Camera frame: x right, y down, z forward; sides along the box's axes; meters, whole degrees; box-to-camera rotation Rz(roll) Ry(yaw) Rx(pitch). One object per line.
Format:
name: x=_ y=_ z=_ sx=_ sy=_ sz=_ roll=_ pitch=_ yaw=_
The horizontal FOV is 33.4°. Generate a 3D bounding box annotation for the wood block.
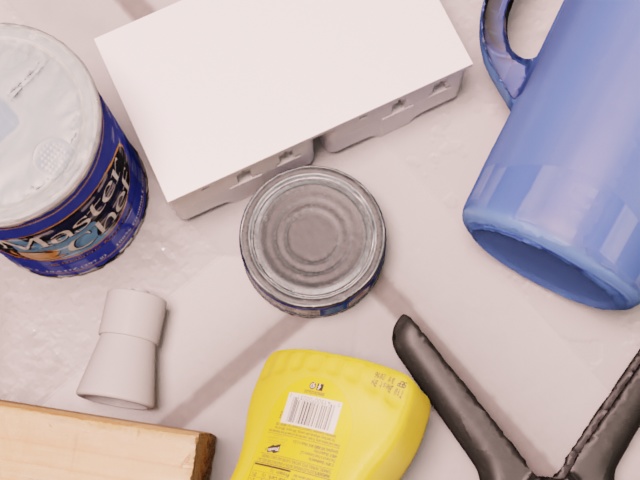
wood block: x=-0.167 y=0.131 z=0.566 sx=0.206 sy=0.090 sz=0.091 roll=9 pitch=79 yaw=3

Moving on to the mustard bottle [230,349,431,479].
mustard bottle: x=-0.015 y=0.154 z=0.550 sx=0.096 sy=0.058 sz=0.191 roll=8 pitch=64 yaw=30

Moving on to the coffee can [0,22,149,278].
coffee can: x=-0.155 y=-0.042 z=0.576 sx=0.103 sy=0.140 sz=0.103 roll=0 pitch=78 yaw=1

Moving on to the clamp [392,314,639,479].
clamp: x=0.115 y=0.135 z=0.586 sx=0.164 sy=0.036 sz=0.210 roll=6 pitch=80 yaw=2

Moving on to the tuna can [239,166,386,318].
tuna can: x=-0.004 y=0.001 z=0.619 sx=0.086 sy=0.034 sz=0.086 roll=0 pitch=78 yaw=1

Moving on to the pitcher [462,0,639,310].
pitcher: x=0.170 y=-0.093 z=0.593 sx=0.144 sy=0.149 sz=0.243 roll=35 pitch=81 yaw=-34
